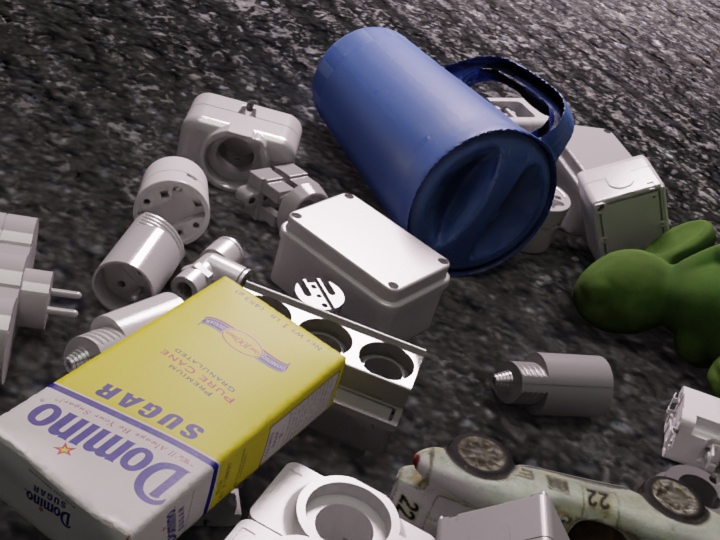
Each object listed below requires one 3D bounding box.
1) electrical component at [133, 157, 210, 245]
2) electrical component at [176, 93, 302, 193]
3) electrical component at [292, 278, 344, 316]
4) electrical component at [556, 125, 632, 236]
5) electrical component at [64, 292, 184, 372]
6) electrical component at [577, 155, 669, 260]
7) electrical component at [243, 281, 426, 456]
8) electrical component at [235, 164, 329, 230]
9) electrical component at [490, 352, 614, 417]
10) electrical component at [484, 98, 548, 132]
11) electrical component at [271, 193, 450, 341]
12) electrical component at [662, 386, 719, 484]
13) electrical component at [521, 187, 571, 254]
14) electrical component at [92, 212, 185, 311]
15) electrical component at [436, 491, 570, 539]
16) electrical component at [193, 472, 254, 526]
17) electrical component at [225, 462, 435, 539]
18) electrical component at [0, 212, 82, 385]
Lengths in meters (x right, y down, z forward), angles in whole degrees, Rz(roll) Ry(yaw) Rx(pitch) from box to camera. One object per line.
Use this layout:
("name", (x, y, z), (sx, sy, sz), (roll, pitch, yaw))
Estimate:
("electrical component", (-0.139, -0.053, 0.803), (0.055, 0.055, 0.047), (10, 30, -12))
("electrical component", (-0.100, -0.103, 0.892), (0.095, 0.053, 0.059), (15, 33, -5))
("electrical component", (-0.033, 0.034, 0.731), (0.040, 0.046, 0.040), (12, 33, -8))
("electrical component", (0.216, -0.085, 1.011), (0.078, 0.057, 0.113), (4, 36, -20))
("electrical component", (-0.146, 0.046, 0.664), (0.043, 0.043, 0.081), (37, 38, 27))
("electrical component", (0.228, -0.043, 0.929), (0.062, 0.096, 0.061), (-16, 36, 3))
("electrical component", (-0.029, 0.063, 0.674), (0.121, 0.063, 0.078), (21, 33, 5))
("electrical component", (-0.056, -0.054, 0.851), (0.066, 0.048, 0.055), (-15, 38, -39))
("electrical component", (0.129, 0.079, 0.743), (0.081, 0.043, 0.043), (5, 35, -19))
("electrical component", (0.134, -0.106, 0.973), (0.056, 0.089, 0.050), (-4, 39, -29))
("electrical component", (0.000, 0.000, 0.786), (0.113, 0.057, 0.078), (36, 37, 26))
("electrical component", (0.245, 0.115, 0.747), (0.064, 0.042, 0.081), (18, 33, 8))
("electrical component", (0.148, -0.047, 0.932), (0.055, 0.047, 0.055), (12, 33, -8))
("electrical component", (-0.148, -0.008, 0.741), (0.043, 0.043, 0.081), (18, 33, 1))
("electrical component", (0.082, 0.172, 0.545), (0.062, 0.096, 0.061), (-18, 29, 17))
("electrical component", (-0.109, 0.103, 0.592), (0.089, 0.050, 0.055), (5, 36, -18))
("electrical component", (-0.034, 0.169, 0.519), (0.089, 0.061, 0.150), (26, 34, 13))
("electrical component", (-0.212, 0.016, 0.669), (0.074, 0.052, 0.138), (9, 34, -13))
